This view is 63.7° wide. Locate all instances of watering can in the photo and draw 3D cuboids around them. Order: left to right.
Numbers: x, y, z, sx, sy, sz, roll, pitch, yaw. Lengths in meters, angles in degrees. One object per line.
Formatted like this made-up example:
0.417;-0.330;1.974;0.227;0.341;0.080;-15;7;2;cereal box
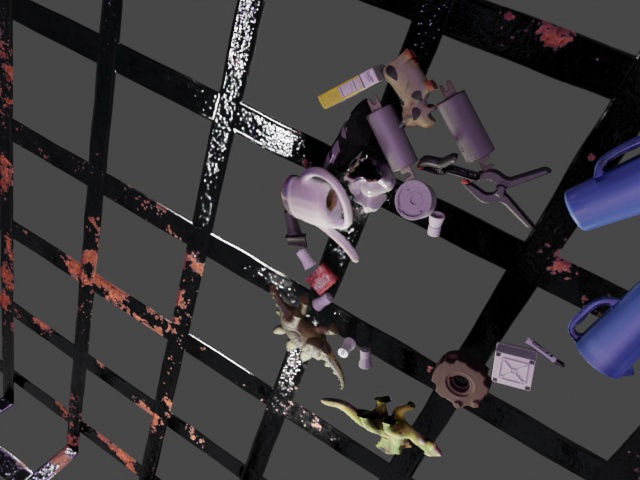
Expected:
0.005;-0.077;1.531;0.225;0.340;0.106;17;49;34;watering can

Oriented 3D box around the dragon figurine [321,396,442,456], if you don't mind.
0.210;0.649;1.746;0.410;0.238;0.124;3;30;28;dragon figurine

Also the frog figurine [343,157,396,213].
0.149;-0.153;1.451;0.137;0.125;0.156;-12;-36;19;frog figurine
